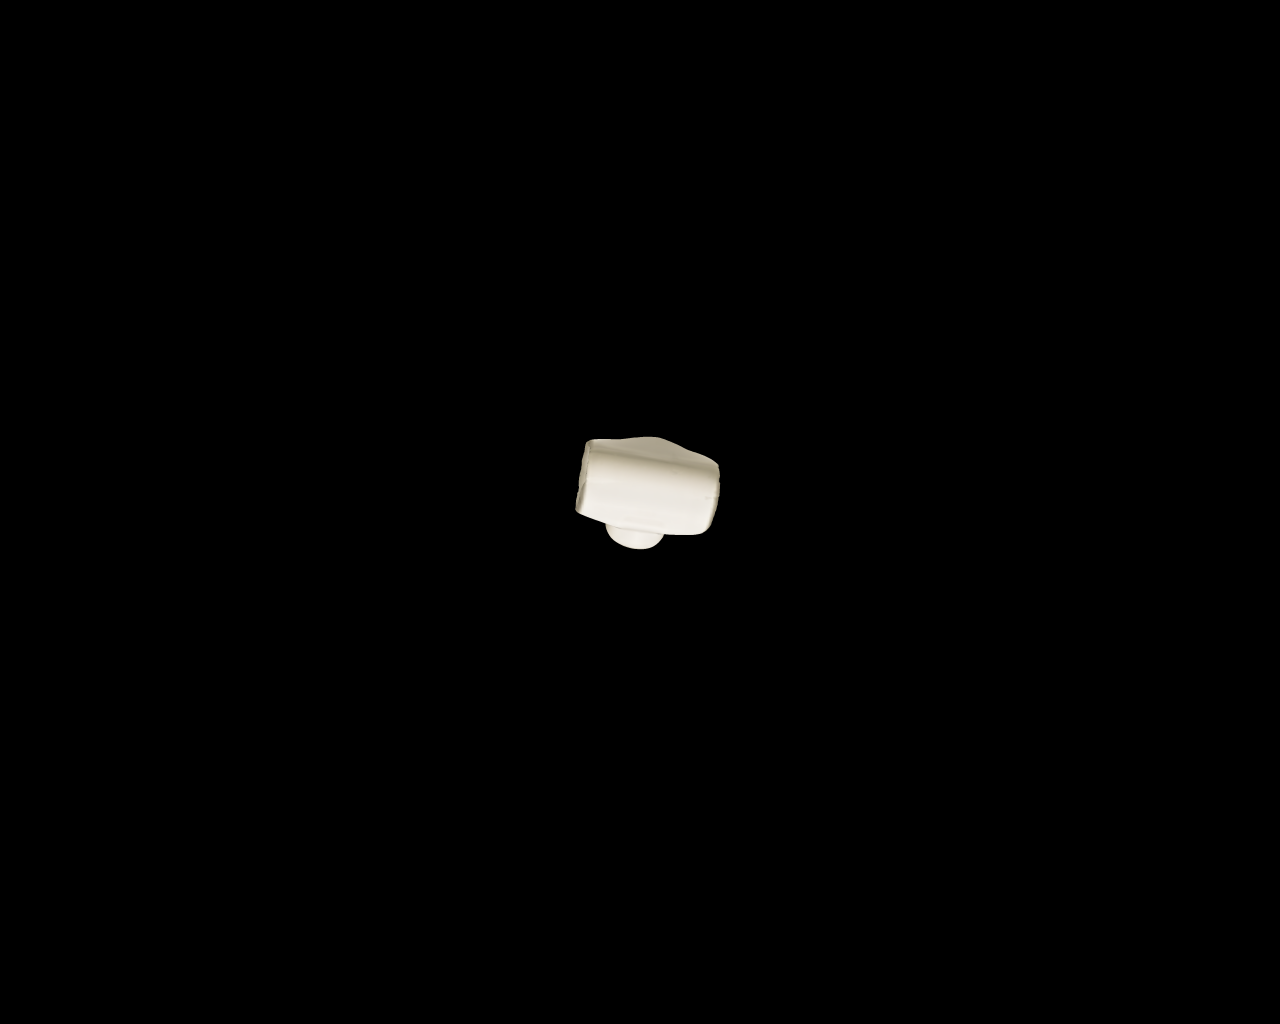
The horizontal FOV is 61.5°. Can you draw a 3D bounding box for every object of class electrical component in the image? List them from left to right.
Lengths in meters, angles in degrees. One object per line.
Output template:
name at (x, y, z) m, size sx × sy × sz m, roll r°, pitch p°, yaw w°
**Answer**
electrical component at (0.001, -0.003, 0.650) m, size 0.077 × 0.043 × 0.079 m, roll 9°, pitch -46°, yaw -8°
